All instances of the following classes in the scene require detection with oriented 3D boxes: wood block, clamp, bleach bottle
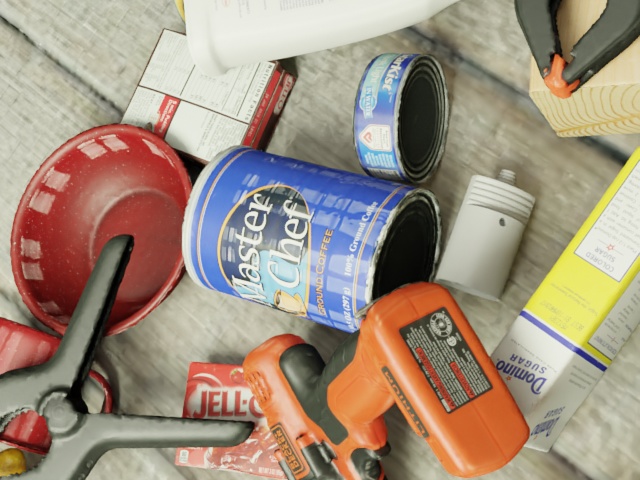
[{"bbox_3d":[0.189,-0.178,0.666,0.091,0.090,0.206,-1,77,25],"label":"wood block"},{"bbox_3d":[0.149,-0.169,0.609,0.120,0.039,0.171,25,89,30],"label":"clamp"},{"bbox_3d":[0.034,-0.180,0.735,0.251,0.068,0.102,-6,82,8],"label":"bleach bottle"},{"bbox_3d":[-0.170,0.104,0.715,0.210,0.036,0.164,-28,78,0],"label":"clamp"}]

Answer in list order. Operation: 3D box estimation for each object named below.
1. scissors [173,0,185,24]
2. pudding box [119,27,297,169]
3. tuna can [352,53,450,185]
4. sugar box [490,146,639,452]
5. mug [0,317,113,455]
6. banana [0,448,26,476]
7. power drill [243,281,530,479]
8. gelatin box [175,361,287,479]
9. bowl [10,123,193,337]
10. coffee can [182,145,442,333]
[{"bbox_3d":[-0.122,-0.232,0.843,0.202,0.016,0.096,48,133,26],"label":"scissors"},{"bbox_3d":[-0.086,-0.102,0.802,0.114,0.039,0.090,22,84,25],"label":"pudding box"},{"bbox_3d":[0.054,-0.081,0.705,0.034,0.086,0.086,7,80,28],"label":"tuna can"},{"bbox_3d":[0.157,0.039,0.623,0.048,0.093,0.176,39,94,28],"label":"sugar box"},{"bbox_3d":[-0.209,0.109,0.784,0.117,0.093,0.081,20,80,-3],"label":"mug"},{"bbox_3d":[-0.289,0.201,0.803,0.198,0.069,0.037,-16,37,22],"label":"banana"},{"bbox_3d":[0.037,0.118,0.617,0.184,0.057,0.188,59,144,9],"label":"power drill"},{"bbox_3d":[-0.052,0.123,0.733,0.089,0.030,0.073,2,77,25],"label":"gelatin box"},{"bbox_3d":[-0.150,-0.002,0.796,0.162,0.055,0.162,-6,74,23],"label":"bowl"},{"bbox_3d":[-0.005,0.001,0.701,0.140,0.102,0.103,15,83,27],"label":"coffee can"}]
